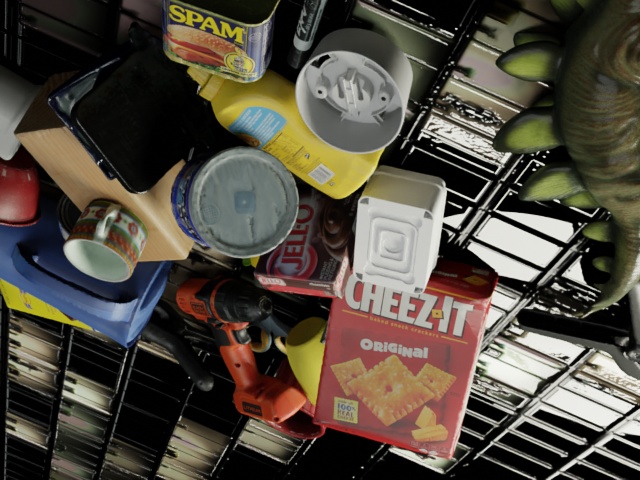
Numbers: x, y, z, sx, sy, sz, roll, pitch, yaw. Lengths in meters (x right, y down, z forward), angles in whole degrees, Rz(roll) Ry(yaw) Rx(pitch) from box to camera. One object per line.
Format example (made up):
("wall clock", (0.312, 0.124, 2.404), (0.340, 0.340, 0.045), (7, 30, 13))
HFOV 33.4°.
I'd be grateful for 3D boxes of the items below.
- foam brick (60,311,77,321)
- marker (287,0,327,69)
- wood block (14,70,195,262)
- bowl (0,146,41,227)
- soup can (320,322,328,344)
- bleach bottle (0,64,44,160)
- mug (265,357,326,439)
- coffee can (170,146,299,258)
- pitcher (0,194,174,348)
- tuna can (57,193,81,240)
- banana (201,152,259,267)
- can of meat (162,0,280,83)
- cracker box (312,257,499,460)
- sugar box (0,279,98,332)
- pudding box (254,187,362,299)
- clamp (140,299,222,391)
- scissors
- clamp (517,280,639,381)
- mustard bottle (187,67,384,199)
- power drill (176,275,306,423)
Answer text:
("foam brick", (-0.322, 0.059, 1.376), (0.078, 0.051, 0.053), (41, -171, 6))
("marker", (-0.009, -0.189, 0.913), (0.020, 0.020, 0.121), (23, 147, -1))
("wood block", (-0.212, -0.075, 1.127), (0.091, 0.090, 0.206), (-3, 139, 31))
("bowl", (-0.373, -0.083, 1.191), (0.162, 0.162, 0.055), (31, 106, -13))
("soup can", (0.058, 0.108, 1.248), (0.102, 0.068, 0.069), (22, 147, 2))
("bleach bottle", (-0.411, -0.186, 1.111), (0.250, 0.068, 0.103), (34, 146, -13))
("mug", (-0.020, 0.214, 1.428), (0.093, 0.081, 0.117), (-7, 137, 36))
("coffee can", (-0.087, -0.039, 1.044), (0.102, 0.103, 0.140), (32, 175, -14))
("pitcher", (-0.306, 0.023, 1.278), (0.243, 0.145, 0.149), (25, 150, 1))
("tuna can", (-0.257, -0.026, 1.225), (0.086, 0.086, 0.034), (20, 148, 4))
("banana", (-0.082, -0.020, 1.176), (0.070, 0.037, 0.198), (8, 144, 21))
("can of meat", (-0.088, -0.190, 0.924), (0.102, 0.057, 0.084), (20, 149, 5))
("cracker box", (0.089, 0.121, 1.163), (0.164, 0.072, 0.214), (14, 117, 11))
("sugar box", (-0.349, 0.075, 1.457), (0.176, 0.048, 0.093), (16, 145, 12))
("pudding box", (-0.007, 0.001, 1.094), (0.090, 0.113, 0.039), (6, 148, 22))
("clamp", (-0.190, 0.128, 1.389), (0.171, 0.120, 0.039), (32, 106, -9))
("scissors", (-0.053, 0.097, 1.344), (0.096, 0.016, 0.202), (21, 147, -1))
("clamp", (0.333, 0.100, 1.105), (0.210, 0.036, 0.165), (29, 146, -14))
("mustard bottle", (-0.039, -0.113, 1.001), (0.191, 0.058, 0.096), (31, 156, -13))
("power drill", (-0.087, 0.130, 1.299), (0.185, 0.057, 0.187), (5, 123, 56))
